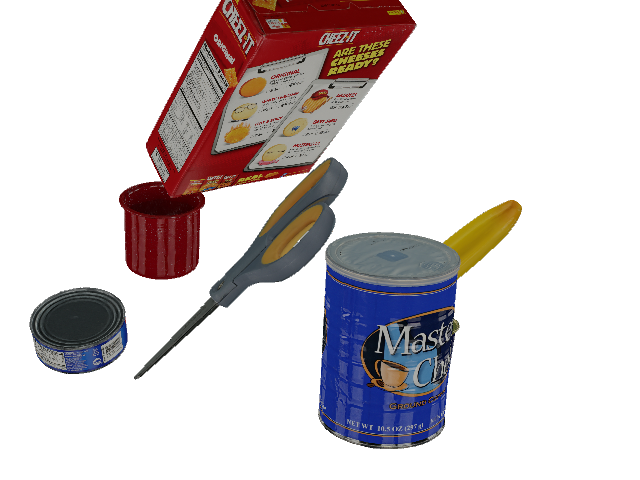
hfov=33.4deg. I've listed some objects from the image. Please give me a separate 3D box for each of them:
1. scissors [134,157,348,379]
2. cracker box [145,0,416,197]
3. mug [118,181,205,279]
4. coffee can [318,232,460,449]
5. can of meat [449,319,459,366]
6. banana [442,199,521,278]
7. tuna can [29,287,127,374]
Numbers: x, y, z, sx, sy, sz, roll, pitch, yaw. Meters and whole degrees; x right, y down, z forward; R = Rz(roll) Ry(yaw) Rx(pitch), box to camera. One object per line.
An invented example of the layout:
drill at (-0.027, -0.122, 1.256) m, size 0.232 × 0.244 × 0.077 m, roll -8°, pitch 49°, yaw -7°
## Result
scissors at (-0.051, 0.032, 0.655) m, size 0.016 × 0.202 × 0.096 m, roll 38°, pitch 9°, yaw -18°
cracker box at (-0.041, -0.135, 0.935) m, size 0.163 × 0.072 × 0.214 m, roll -13°, pitch -26°, yaw -38°
mug at (-0.181, -0.015, 1.182) m, size 0.093 × 0.081 × 0.117 m, roll -15°, pitch 33°, yaw -34°
coffee can at (0.052, 0.076, 0.832) m, size 0.103 × 0.140 × 0.103 m, roll 2°, pitch 19°, yaw -1°
can of meat at (0.105, 0.121, 1.230) m, size 0.102 × 0.084 × 0.057 m, roll 27°, pitch 33°, yaw 37°
banana at (0.110, 0.032, 1.016) m, size 0.197 × 0.037 × 0.069 m, roll -39°, pitch 1°, yaw -4°
tuna can at (-0.220, 0.083, 0.977) m, size 0.086 × 0.034 × 0.086 m, roll 0°, pitch 36°, yaw 0°
